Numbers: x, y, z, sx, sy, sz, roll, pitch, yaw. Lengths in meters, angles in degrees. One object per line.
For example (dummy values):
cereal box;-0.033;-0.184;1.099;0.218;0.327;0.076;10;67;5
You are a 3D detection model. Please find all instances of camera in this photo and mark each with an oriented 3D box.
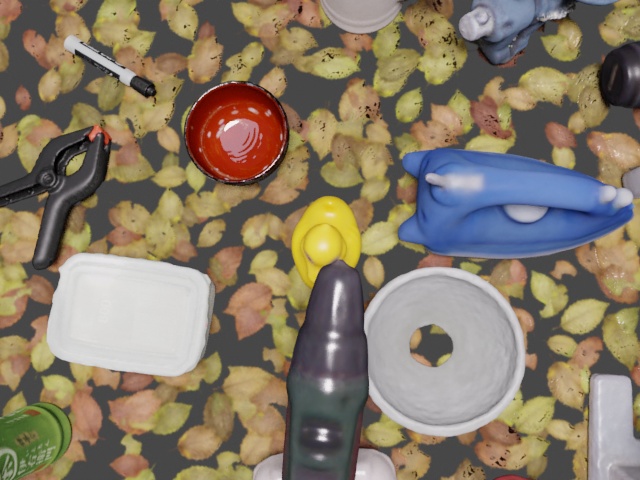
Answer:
camera;0.376;-0.198;0.601;0.136;0.101;0.143;-7;84;2

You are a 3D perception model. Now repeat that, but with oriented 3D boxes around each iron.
iron;0.212;-0.042;0.573;0.258;0.141;0.119;3;85;3

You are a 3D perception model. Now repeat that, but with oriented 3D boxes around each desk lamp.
desk lamp;0.323;0.236;0.506;0.118;0.213;0.203;1;85;3

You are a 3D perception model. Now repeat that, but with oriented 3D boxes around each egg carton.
egg carton;0.006;0.271;0.589;0.150;0.069;0.107;-6;84;2

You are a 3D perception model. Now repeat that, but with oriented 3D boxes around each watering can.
watering can;0.052;-0.298;0.578;0.172;0.194;0.101;3;85;3

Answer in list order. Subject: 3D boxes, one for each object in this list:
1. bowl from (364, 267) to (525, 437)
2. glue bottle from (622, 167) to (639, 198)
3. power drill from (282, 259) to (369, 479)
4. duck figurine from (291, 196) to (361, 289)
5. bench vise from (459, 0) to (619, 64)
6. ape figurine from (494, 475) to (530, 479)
bowl;0.120;0.112;0.596;0.167;0.075;0.167;0;85;3
glue bottle;0.368;-0.075;0.553;0.078;0.173;0.037;-15;84;1
power drill;0.007;0.137;0.532;0.075;0.208;0.230;5;85;3
duck figurine;0.006;0.002;0.606;0.077;0.086;0.105;7;85;3
bench vise;0.242;-0.262;0.553;0.121;0.220;0.207;39;87;6
ape figurine;0.205;0.279;0.568;0.076;0.092;0.078;-12;84;2
